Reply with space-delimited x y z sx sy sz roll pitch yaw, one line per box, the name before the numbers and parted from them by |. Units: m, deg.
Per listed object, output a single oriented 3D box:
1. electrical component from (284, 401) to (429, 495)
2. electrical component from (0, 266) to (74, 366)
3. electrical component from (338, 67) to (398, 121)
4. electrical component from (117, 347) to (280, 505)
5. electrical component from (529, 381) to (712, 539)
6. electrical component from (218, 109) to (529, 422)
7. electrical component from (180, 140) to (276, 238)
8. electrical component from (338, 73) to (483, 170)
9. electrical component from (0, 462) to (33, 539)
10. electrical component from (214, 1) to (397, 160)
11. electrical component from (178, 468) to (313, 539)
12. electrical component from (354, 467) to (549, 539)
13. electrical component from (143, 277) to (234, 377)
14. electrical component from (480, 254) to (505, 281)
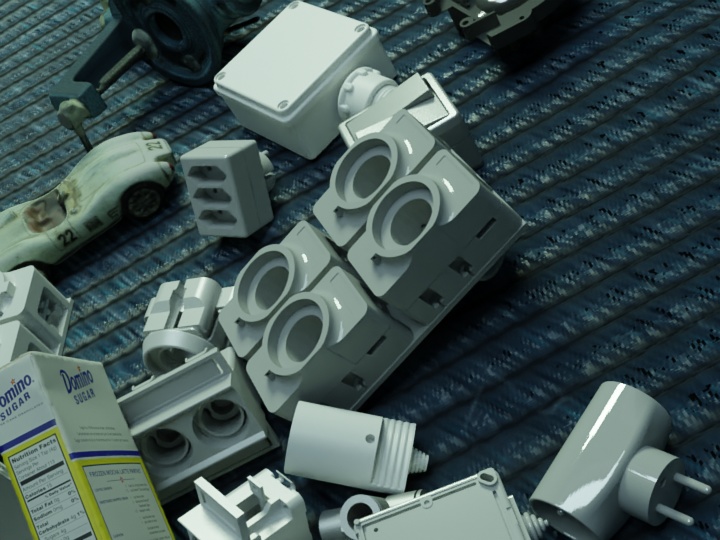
electrical component | 0.000 0.106 0.631 0.081 0.043 0.043 11 54 3
electrical component | -0.330 0.071 0.848 0.186 0.060 0.105 -16 47 18
electrical component | 0.017 -0.127 0.830 0.062 0.048 0.048 27 70 35
electrical component | -0.124 0.103 0.697 0.121 0.078 0.063 -28 22 7
electrical component | 0.140 0.107 0.555 0.079 0.044 0.077 20 65 40
electrical component | 0.000 0.000 0.680 0.186 0.060 0.105 -48 43 10
electrical component | -0.091 -0.070 0.834 0.047 0.065 0.077 3 26 32
electrical component | 0.029 -0.090 0.778 0.096 0.061 0.061 -30 44 4
electrical component | -0.251 0.157 0.663 0.062 0.150 0.089 25 68 41
electrical component | -0.046 -0.158 0.883 0.108 0.056 0.109 -47 45 -13
electrical component | -0.063 0.152 0.618 0.064 0.081 0.042 -30 39 -30
electrical component | 0.054 0.153 0.558 0.096 0.061 0.061 -22 44 2
electrical component | -0.118 0.045 0.750 0.078 0.058 0.057 -8 47 24
electrical component | 0.058 -0.018 0.714 0.065 0.044 0.044 7 57 40
